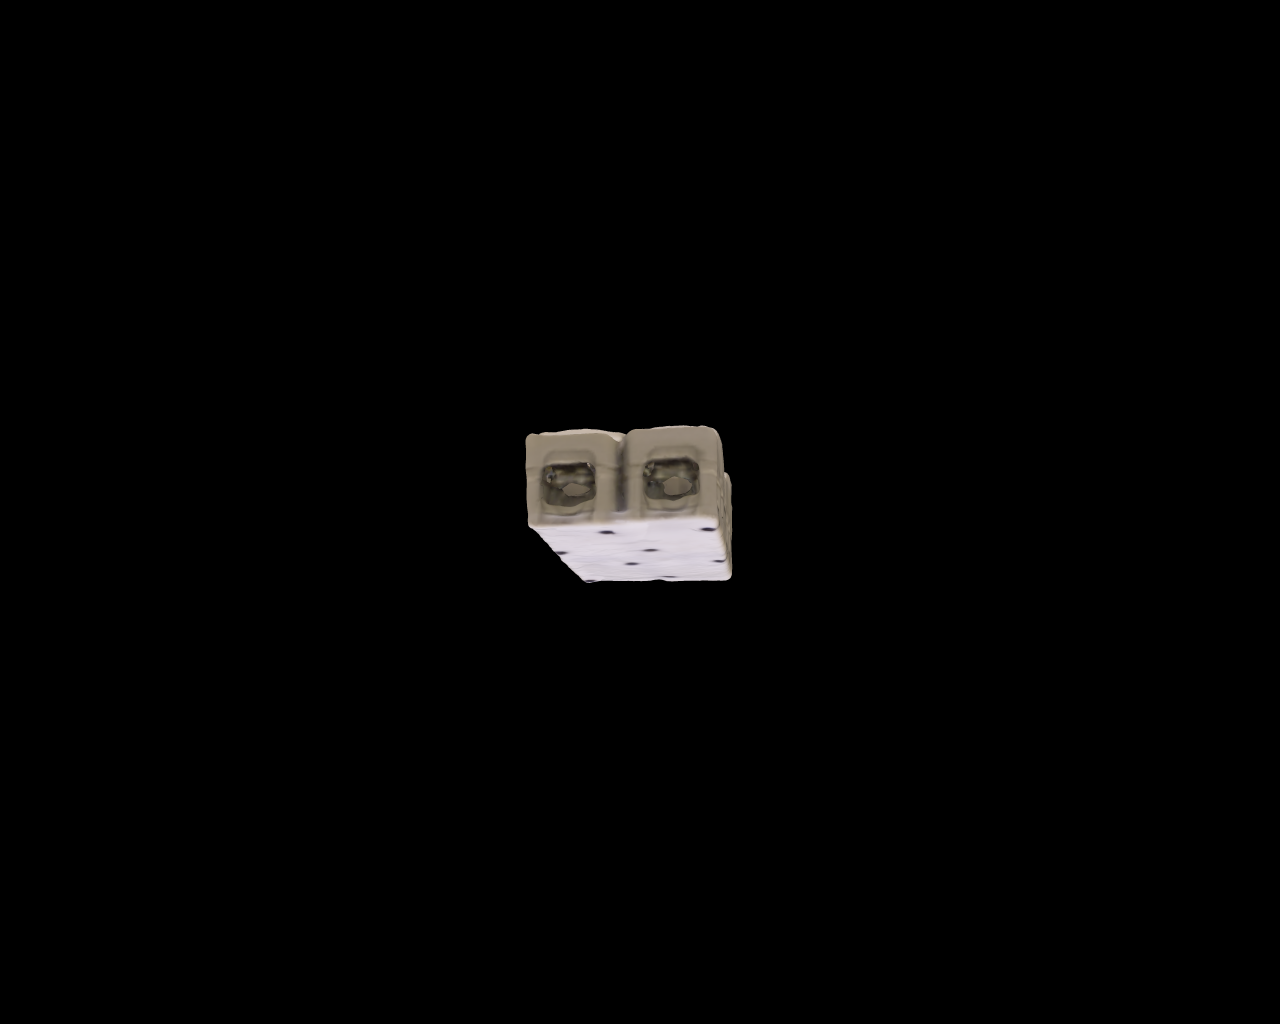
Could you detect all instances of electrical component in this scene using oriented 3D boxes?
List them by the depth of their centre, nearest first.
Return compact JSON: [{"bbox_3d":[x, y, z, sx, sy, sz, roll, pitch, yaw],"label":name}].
[{"bbox_3d":[0.001,-0.003,0.650,0.105,0.060,0.186,-2,-13,7],"label":"electrical component"}]
